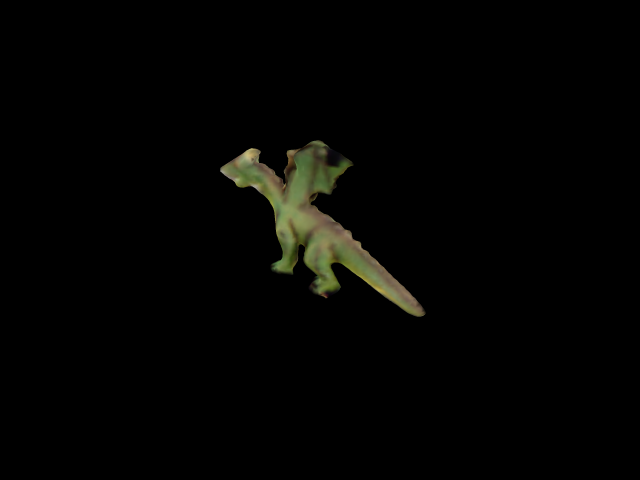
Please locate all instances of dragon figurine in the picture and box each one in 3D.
[{"bbox_3d":[0.003,-0.043,0.850,0.413,0.237,0.124,22,42,26],"label":"dragon figurine"}]
